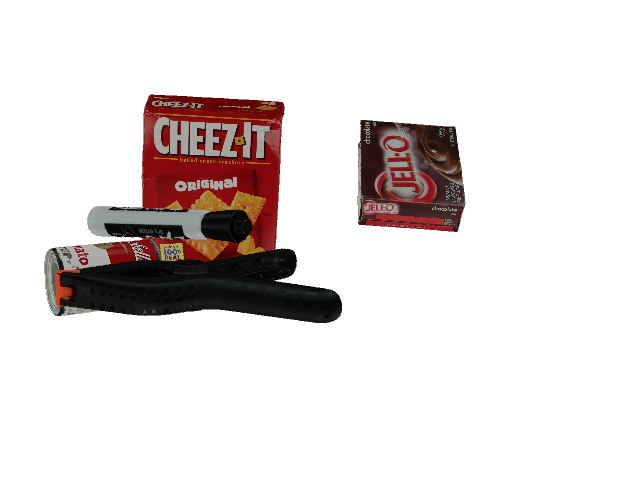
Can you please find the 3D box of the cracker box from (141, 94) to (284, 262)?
[{"bbox_3d":[-0.131,-0.061,1.287,0.164,0.214,0.072,3,22,-3],"label":"cracker box"}]

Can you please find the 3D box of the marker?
[{"bbox_3d":[-0.089,-0.010,0.627,0.121,0.020,0.020,3,2,36],"label":"marker"}]

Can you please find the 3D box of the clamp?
[{"bbox_3d":[-0.093,0.036,0.814,0.209,0.036,0.165,-2,11,-20],"label":"clamp"}]

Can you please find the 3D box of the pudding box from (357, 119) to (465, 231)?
[{"bbox_3d":[0.078,-0.059,0.955,0.090,0.039,0.113,5,41,-3],"label":"pudding box"}]

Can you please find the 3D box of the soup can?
[{"bbox_3d":[-0.213,0.036,1.050,0.102,0.068,0.069,-5,2,-28],"label":"soup can"}]
